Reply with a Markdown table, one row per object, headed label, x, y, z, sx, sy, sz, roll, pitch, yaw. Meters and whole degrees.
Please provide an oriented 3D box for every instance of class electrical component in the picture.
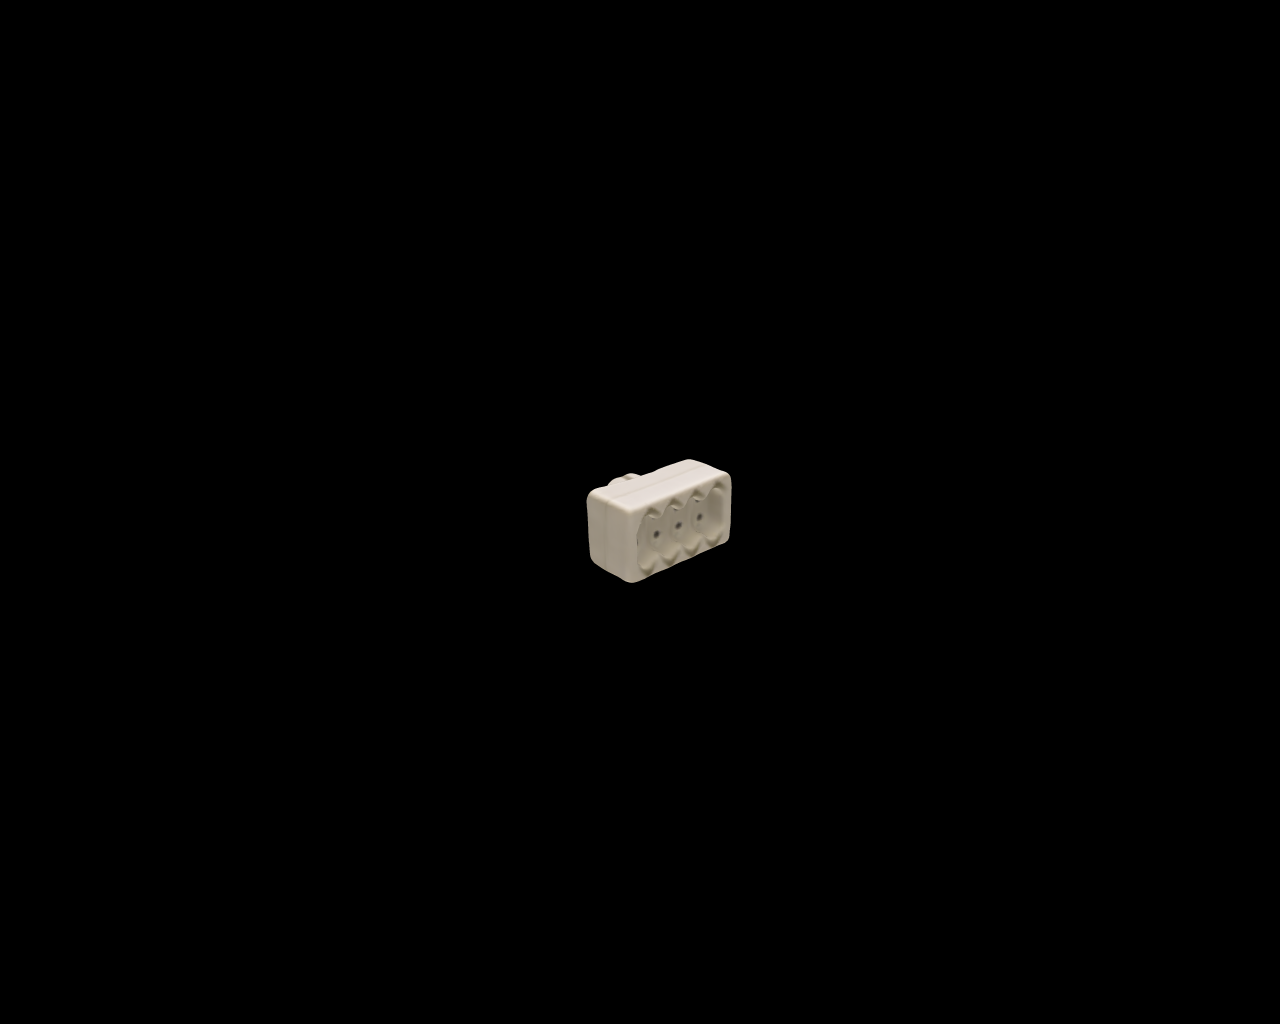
| label | x | y | z | sx | sy | sz | roll | pitch | yaw |
| --- | --- | --- | --- | --- | --- | --- | --- | --- | --- |
| electrical component | 0.001 | -0.003 | 0.650 | 0.083 | 0.047 | 0.076 | -20 | 32 | -36 |
